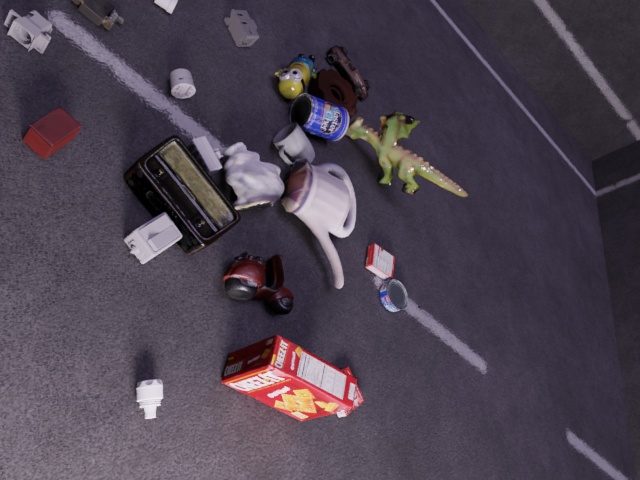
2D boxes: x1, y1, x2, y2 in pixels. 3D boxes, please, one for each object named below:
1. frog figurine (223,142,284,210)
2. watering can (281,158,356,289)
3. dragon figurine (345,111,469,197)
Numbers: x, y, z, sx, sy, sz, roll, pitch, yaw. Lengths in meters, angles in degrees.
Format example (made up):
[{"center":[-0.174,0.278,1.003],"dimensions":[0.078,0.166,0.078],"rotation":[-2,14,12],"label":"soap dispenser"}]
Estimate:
[{"center":[-0.156,-0.156,1.202],"dimensions":[0.138,0.122,0.160],"rotation":[-9,87,-27],"label":"frog figurine"},{"center":[0.004,-0.066,1.315],"dimensions":[0.222,0.102,0.355],"rotation":[27,54,-30],"label":"watering can"},{"center":[0.251,-0.270,1.531],"dimensions":[0.124,0.412,0.237],"rotation":[-54,149,-29],"label":"dragon figurine"}]
